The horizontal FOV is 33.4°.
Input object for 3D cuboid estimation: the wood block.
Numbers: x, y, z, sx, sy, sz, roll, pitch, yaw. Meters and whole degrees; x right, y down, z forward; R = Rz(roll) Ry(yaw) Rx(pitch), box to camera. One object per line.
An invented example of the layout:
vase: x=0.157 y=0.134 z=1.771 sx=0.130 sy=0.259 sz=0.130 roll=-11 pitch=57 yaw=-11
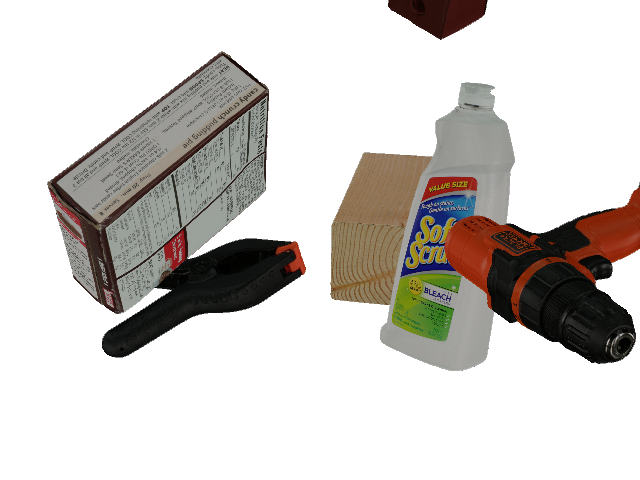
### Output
wood block: x=0.073 y=-0.017 z=1.150 sx=0.091 sy=0.090 sz=0.206 roll=5 pitch=25 yaw=9

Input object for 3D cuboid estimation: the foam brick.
foam brick: x=0.086 y=-0.189 z=0.733 sx=0.053 sy=0.078 sz=0.051 roll=37 pitch=54 yaw=25

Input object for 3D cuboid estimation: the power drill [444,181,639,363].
power drill: x=0.206 y=0.016 z=0.748 sx=0.187 sy=0.057 sz=0.185 roll=-12 pitch=28 yaw=-22

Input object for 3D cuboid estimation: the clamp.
clamp: x=-0.099 y=0.042 z=0.863 sx=0.172 sy=0.039 sz=0.120 roll=-13 pitch=38 yaw=15

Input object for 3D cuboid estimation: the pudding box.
pudding box: x=-0.075 y=-0.027 z=0.527 sx=0.039 sy=0.113 sz=0.090 roll=37 pitch=-26 yaw=18

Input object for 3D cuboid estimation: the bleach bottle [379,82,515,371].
bleach bottle: x=0.117 y=-0.016 z=0.956 sx=0.103 sy=0.251 sz=0.067 roll=20 pitch=22 yaw=40
